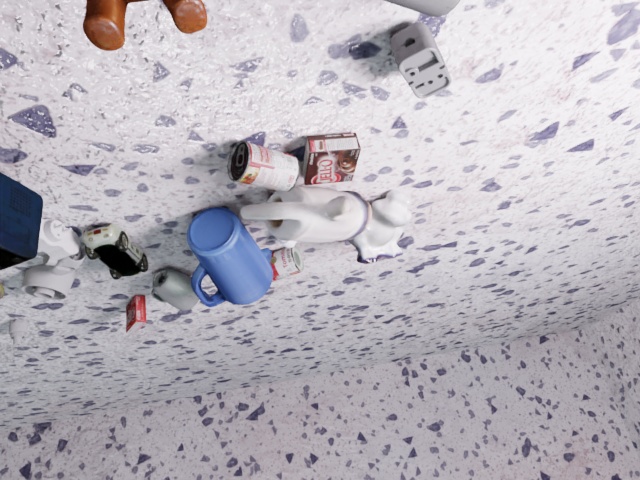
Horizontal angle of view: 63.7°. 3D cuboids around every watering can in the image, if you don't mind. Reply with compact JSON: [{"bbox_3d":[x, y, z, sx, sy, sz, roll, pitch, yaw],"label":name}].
[{"bbox_3d":[0.003,-0.047,0.927,0.224,0.104,0.347,1,180,-37],"label":"watering can"}]

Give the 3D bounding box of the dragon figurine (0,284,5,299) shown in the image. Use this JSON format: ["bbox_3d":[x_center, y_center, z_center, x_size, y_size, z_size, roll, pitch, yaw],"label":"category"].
[{"bbox_3d":[-0.663,0.115,0.911,0.122,0.247,0.402,-14,152,-5],"label":"dragon figurine"}]

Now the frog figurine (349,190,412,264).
[{"bbox_3d":[0.130,-0.042,1.118,0.137,0.125,0.156,3,115,-10],"label":"frog figurine"}]
